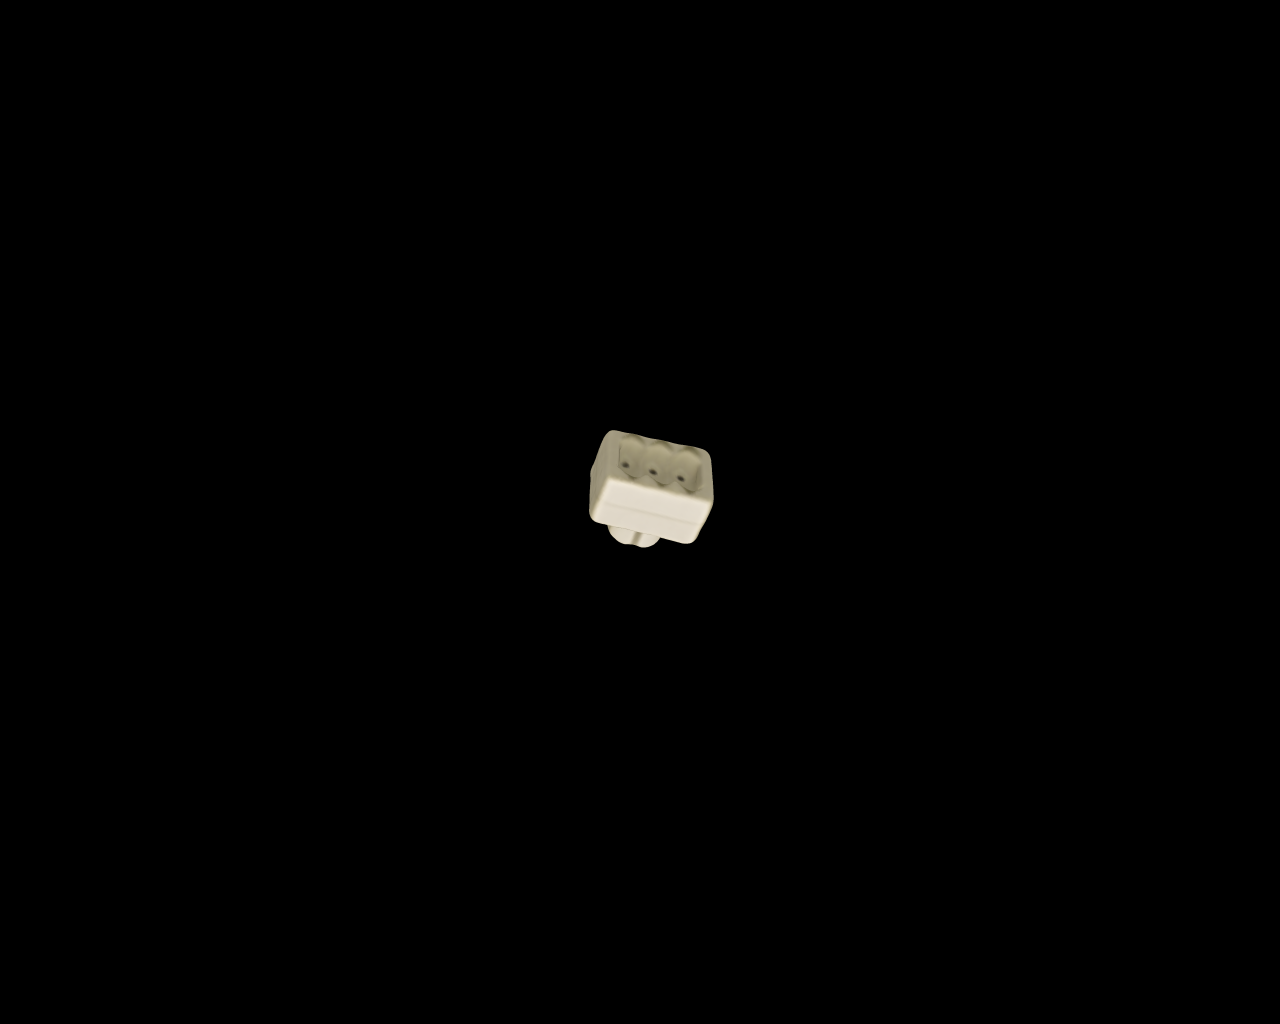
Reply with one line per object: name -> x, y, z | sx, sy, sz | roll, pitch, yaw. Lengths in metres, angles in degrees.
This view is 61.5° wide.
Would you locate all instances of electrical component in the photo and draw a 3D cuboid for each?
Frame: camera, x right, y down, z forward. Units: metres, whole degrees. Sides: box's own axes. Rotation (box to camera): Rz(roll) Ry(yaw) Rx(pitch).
electrical component -> 0.001, -0.003, 0.650 | 0.066, 0.047, 0.076 | 13, -47, -12
